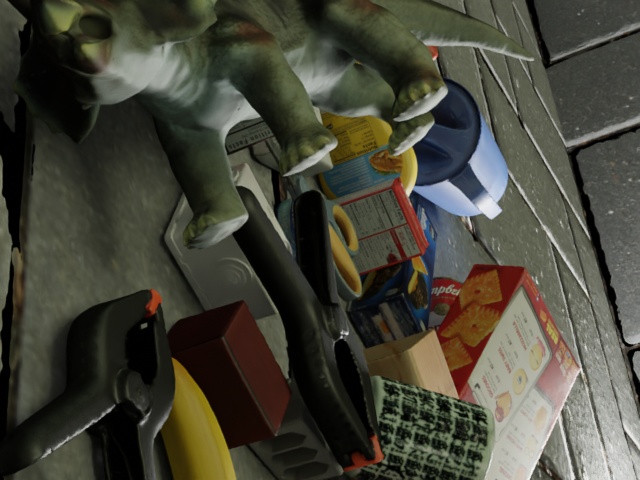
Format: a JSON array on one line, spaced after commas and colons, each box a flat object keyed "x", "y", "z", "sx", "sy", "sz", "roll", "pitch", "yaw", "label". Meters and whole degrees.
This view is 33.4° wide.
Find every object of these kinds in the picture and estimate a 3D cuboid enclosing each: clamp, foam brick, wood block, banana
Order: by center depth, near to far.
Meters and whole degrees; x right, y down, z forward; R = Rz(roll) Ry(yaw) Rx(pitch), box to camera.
[{"x": -0.115, "y": 0.085, "z": 0.560, "sx": 0.120, "sy": 0.039, "sz": 0.171, "roll": 59, "pitch": 19, "yaw": -44, "label": "clamp"}, {"x": -0.069, "y": 0.164, "z": 0.608, "sx": 0.069, "sy": 0.037, "sz": 0.198, "roll": 46, "pitch": 31, "yaw": -50, "label": "banana"}, {"x": -0.061, "y": 0.087, "z": 0.679, "sx": 0.078, "sy": 0.053, "sz": 0.051, "roll": 65, "pitch": 21, "yaw": -20, "label": "foam brick"}, {"x": -0.007, "y": 0.055, "z": 0.732, "sx": 0.164, "sy": 0.036, "sz": 0.210, "roll": 13, "pitch": 59, "yaw": -68, "label": "clamp"}, {"x": 0.081, "y": 0.191, "z": 0.901, "sx": 0.090, "sy": 0.090, "sz": 0.206, "roll": -19, "pitch": 90, "yaw": -69, "label": "wood block"}]

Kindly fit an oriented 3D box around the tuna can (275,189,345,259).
[{"x": -0.006, "y": 0.001, "z": 0.928, "sx": 0.086, "sy": 0.034, "sz": 0.086, "roll": 52, "pitch": 27, "yaw": -41, "label": "tuna can"}]

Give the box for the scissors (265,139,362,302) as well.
[{"x": -0.011, "y": -0.043, "z": 0.880, "sx": 0.201, "sy": 0.016, "sz": 0.096, "roll": 64, "pitch": 20, "yaw": -17, "label": "scissors"}]

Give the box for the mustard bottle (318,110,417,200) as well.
[{"x": 0.041, "y": -0.082, "z": 1.036, "sx": 0.191, "sy": 0.096, "sz": 0.058, "roll": 68, "pitch": 17, "yaw": -6, "label": "mustard bottle"}]

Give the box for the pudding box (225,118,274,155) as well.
[{"x": -0.080, "y": -0.115, "z": 0.759, "sx": 0.113, "sy": 0.090, "sz": 0.039, "roll": 61, "pitch": 23, "yaw": -23, "label": "pudding box"}]

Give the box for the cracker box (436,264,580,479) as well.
[{"x": 0.165, "y": 0.156, "z": 1.058, "sx": 0.213, "sy": 0.072, "sz": 0.164, "roll": -56, "pitch": 129, "yaw": -29, "label": "cracker box"}]

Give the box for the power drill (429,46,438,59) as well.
[{"x": 0.052, "y": -0.248, "z": 0.996, "sx": 0.184, "sy": 0.057, "sz": 0.187, "roll": -97, "pitch": 162, "yaw": -50, "label": "power drill"}]

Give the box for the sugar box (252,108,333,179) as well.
[{"x": -0.041, "y": -0.148, "z": 0.961, "sx": 0.093, "sy": 0.048, "sz": 0.176, "roll": 24, "pitch": 53, "yaw": -65, "label": "sugar box"}]

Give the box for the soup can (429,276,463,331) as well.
[{"x": 0.132, "y": 0.098, "z": 1.153, "sx": 0.068, "sy": 0.069, "sz": 0.102, "roll": 56, "pitch": 25, "yaw": -35, "label": "soup can"}]

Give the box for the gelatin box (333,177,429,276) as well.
[{"x": 0.047, "y": -0.010, "z": 0.997, "sx": 0.073, "sy": 0.089, "sz": 0.030, "roll": 65, "pitch": 21, "yaw": -15, "label": "gelatin box"}]

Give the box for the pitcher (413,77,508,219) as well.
[{"x": 0.167, "y": -0.097, "z": 1.336, "sx": 0.242, "sy": 0.145, "sz": 0.149, "roll": 28, "pitch": 68, "yaw": -66, "label": "pitcher"}]
